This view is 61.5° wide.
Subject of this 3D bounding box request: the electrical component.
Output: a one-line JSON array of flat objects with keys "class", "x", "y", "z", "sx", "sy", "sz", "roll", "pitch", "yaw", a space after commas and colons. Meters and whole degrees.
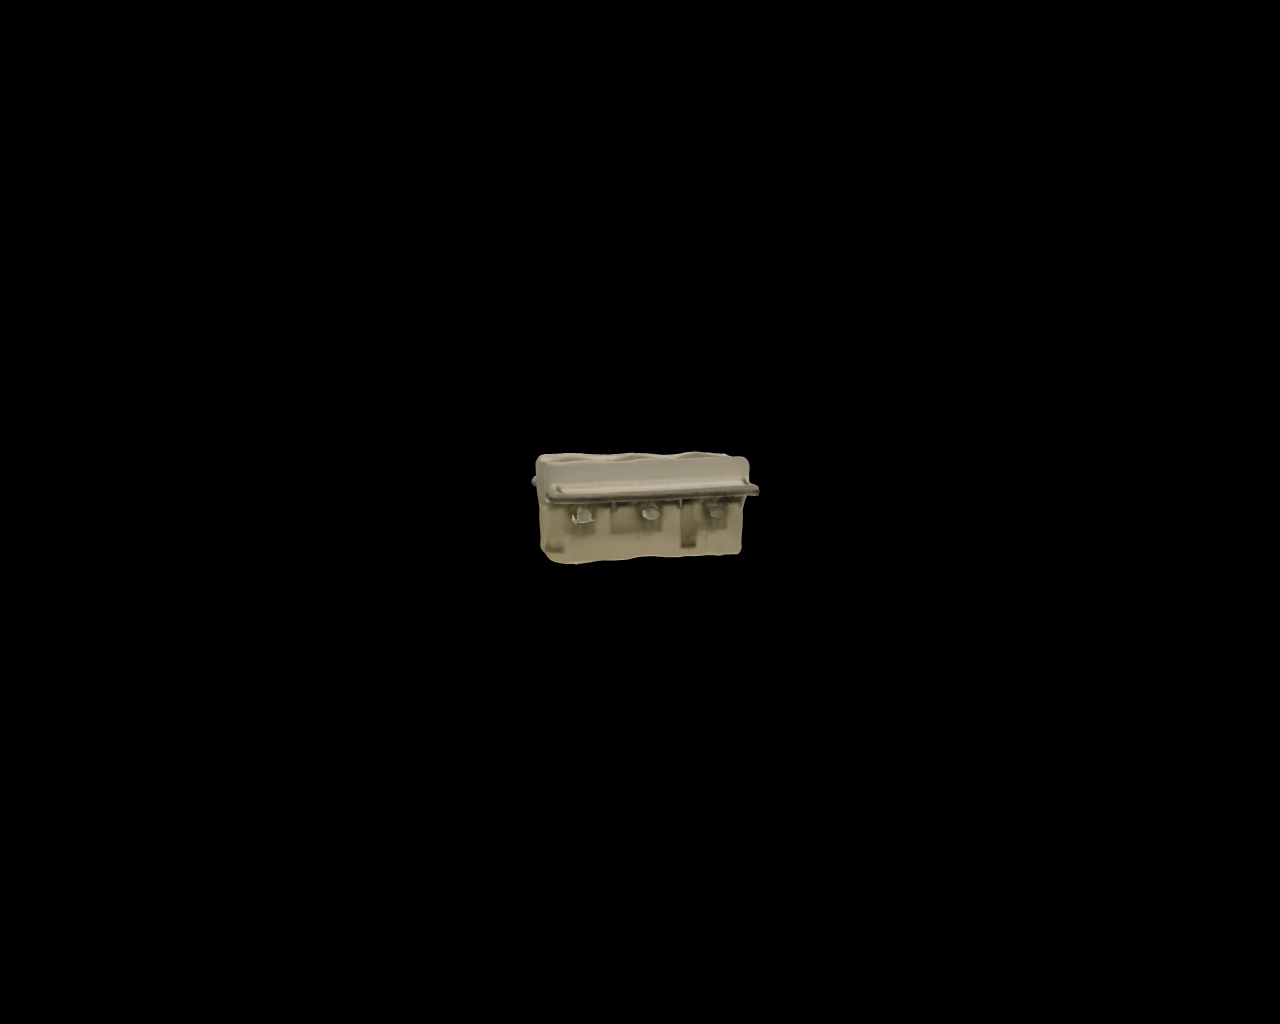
[{"class": "electrical component", "x": 0.001, "y": -0.003, "z": 0.650, "sx": 0.121, "sy": 0.063, "sz": 0.079, "roll": -2, "pitch": 8, "yaw": -14}]
